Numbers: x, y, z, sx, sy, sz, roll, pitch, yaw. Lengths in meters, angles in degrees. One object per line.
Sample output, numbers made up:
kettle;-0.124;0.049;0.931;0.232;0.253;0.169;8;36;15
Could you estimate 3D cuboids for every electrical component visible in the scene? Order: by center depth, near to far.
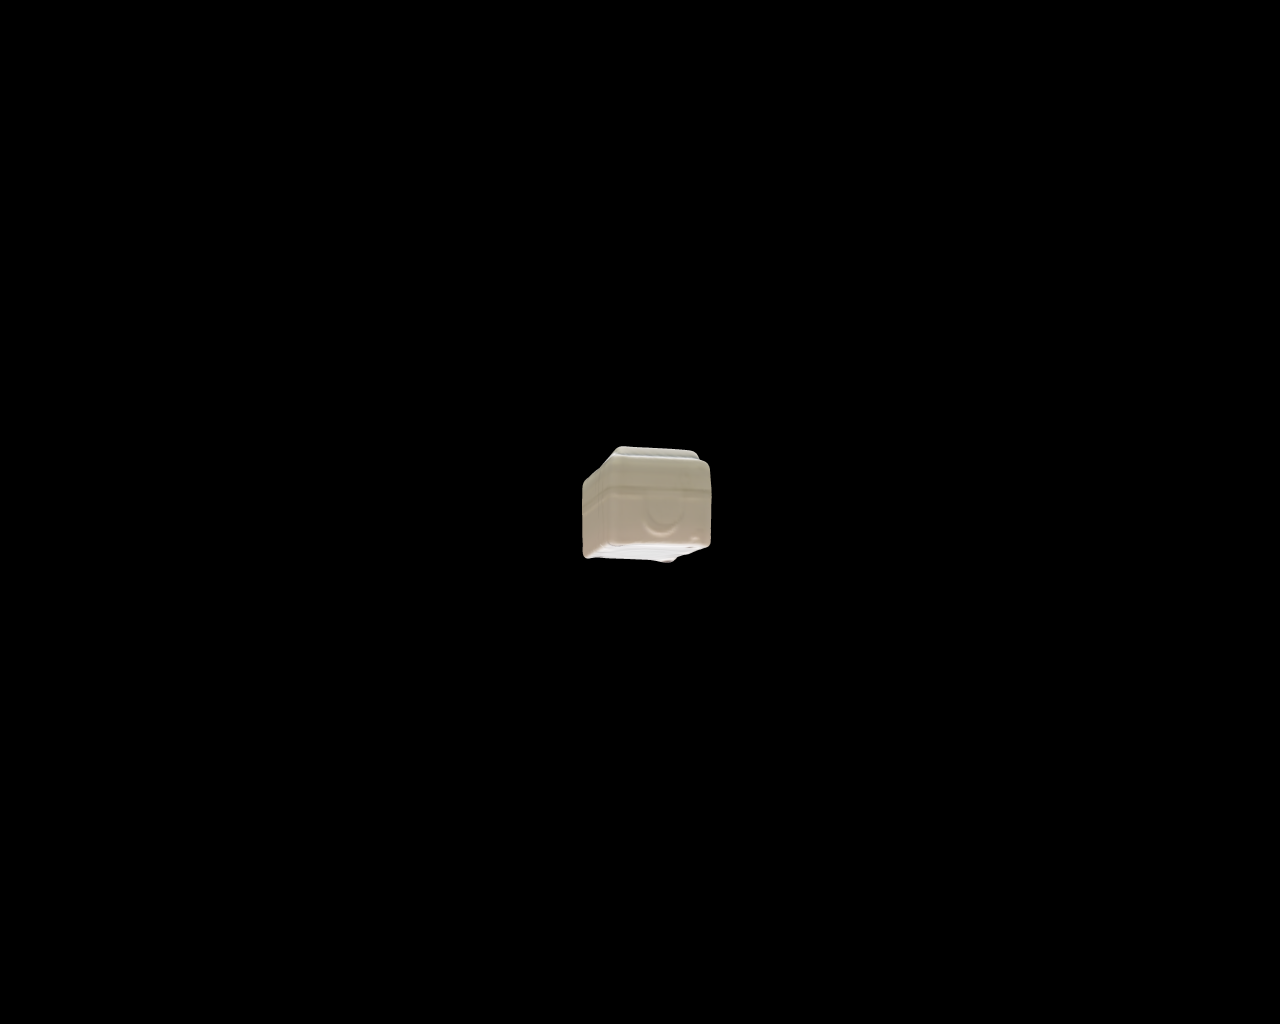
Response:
electrical component;0.001;-0.003;0.650;0.062;0.061;0.096;3;-10;-15
